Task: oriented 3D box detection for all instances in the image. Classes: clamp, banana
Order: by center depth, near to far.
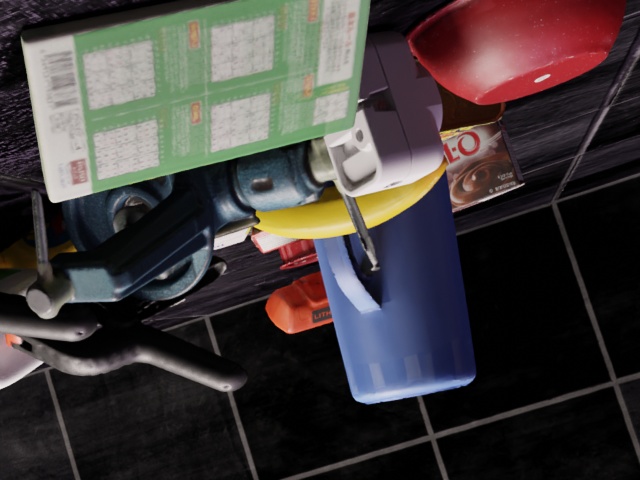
[{"bbox_3d":[-0.263,0.040,0.717,0.209,0.036,0.165,-17,-144,-30],"label":"clamp"},{"bbox_3d":[-0.138,0.054,0.775,0.171,0.120,0.039,7,130,-11],"label":"clamp"},{"bbox_3d":[0.001,-0.035,0.811,0.198,0.069,0.037,3,-176,28],"label":"banana"}]

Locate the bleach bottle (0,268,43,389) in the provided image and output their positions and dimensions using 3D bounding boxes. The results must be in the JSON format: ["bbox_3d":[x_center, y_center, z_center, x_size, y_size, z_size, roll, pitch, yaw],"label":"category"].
[{"bbox_3d":[-0.316,0.059,0.848,0.251,0.068,0.102,2,-155,34],"label":"bleach bottle"}]

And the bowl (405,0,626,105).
[{"bbox_3d":[0.139,-0.132,0.714,0.162,0.055,0.162,-18,175,-2],"label":"bowl"}]

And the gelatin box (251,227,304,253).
[{"bbox_3d":[-0.028,-0.031,1.140,0.089,0.030,0.073,-19,-145,18],"label":"gelatin box"}]

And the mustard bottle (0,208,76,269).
[{"bbox_3d":[-0.194,-0.001,0.875,0.191,0.058,0.096,-15,-153,6],"label":"mustard bottle"}]

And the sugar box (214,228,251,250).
[{"bbox_3d":[-0.120,-0.016,1.108,0.093,0.048,0.176,-17,178,-10],"label":"sugar box"}]

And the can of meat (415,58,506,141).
[{"bbox_3d":[0.075,-0.101,0.818,0.101,0.057,0.084,-13,176,-30],"label":"can of meat"}]

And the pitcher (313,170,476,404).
[{"bbox_3d":[0.054,0.013,0.911,0.149,0.243,0.145,-8,172,-19],"label":"pitcher"}]

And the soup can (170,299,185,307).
[{"bbox_3d":[-0.168,0.015,0.959,0.068,0.102,0.068,-17,175,-2],"label":"soup can"}]

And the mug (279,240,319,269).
[{"bbox_3d":[-0.004,-0.022,1.212,0.117,0.081,0.093,-21,174,33],"label":"mug"}]

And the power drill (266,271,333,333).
[{"bbox_3d":[-0.007,0.001,1.054,0.184,0.057,0.188,-14,132,-28],"label":"power drill"}]

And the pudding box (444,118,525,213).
[{"bbox_3d":[0.139,-0.078,1.077,0.114,0.090,0.039,-20,176,19],"label":"pudding box"}]
